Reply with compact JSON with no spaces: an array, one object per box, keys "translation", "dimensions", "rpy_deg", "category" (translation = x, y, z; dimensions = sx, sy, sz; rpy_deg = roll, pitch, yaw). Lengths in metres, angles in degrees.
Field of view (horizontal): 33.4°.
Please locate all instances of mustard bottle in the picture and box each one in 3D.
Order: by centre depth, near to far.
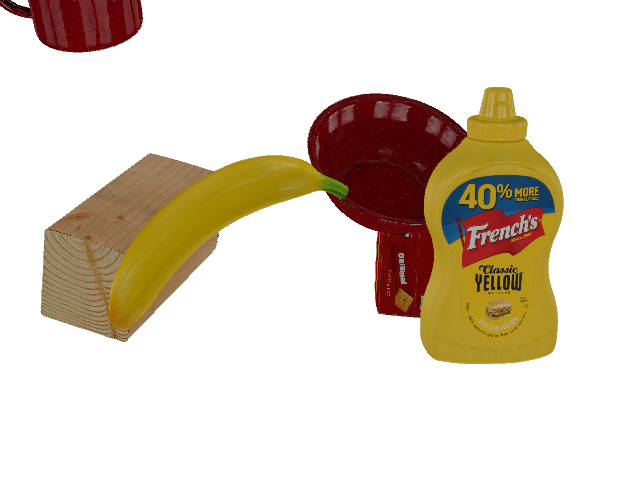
[{"translation":[0.121,-0.011,0.748],"dimensions":[0.096,0.192,0.058],"rpy_deg":[-1,15,-4],"category":"mustard bottle"}]

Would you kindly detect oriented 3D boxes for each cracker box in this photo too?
[{"translation":[0.101,-0.032,1.213],"dimensions":[0.072,0.164,0.213],"rpy_deg":[3,22,5],"category":"cracker box"}]

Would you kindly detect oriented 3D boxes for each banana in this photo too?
[{"translation":[-0.078,-0.007,0.748],"dimensions":[0.198,0.069,0.037],"rpy_deg":[-30,22,7],"category":"banana"}]

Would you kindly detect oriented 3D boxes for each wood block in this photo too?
[{"translation":[-0.174,0.000,1.023],"dimensions":[0.090,0.091,0.205],"rpy_deg":[17,27,11],"category":"wood block"}]

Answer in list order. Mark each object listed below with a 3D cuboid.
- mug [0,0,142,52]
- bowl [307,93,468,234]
[{"translation":[-0.188,-0.191,0.788],"dimensions":[0.117,0.081,0.093],"rpy_deg":[-2,36,2],"category":"mug"},{"translation":[0.063,-0.059,0.963],"dimensions":[0.162,0.162,0.055],"rpy_deg":[0,-40,-14],"category":"bowl"}]
